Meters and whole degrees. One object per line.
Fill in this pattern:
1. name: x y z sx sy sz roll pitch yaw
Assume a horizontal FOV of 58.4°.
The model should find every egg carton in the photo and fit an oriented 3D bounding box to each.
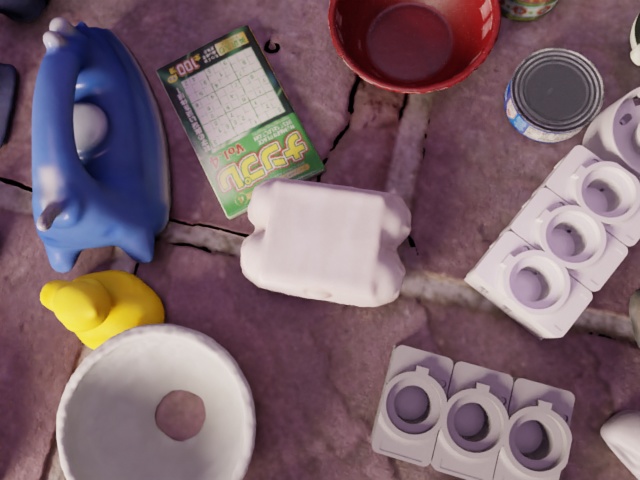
1. egg carton: 0.005 0.002 0.520 0.150 0.069 0.107 7 80 5

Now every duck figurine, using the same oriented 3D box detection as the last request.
1. duck figurine: -0.198 0.062 0.513 0.104 0.086 0.077 19 81 7

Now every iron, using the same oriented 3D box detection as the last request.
1. iron: -0.216 -0.107 0.518 0.118 0.141 0.258 -7 79 3

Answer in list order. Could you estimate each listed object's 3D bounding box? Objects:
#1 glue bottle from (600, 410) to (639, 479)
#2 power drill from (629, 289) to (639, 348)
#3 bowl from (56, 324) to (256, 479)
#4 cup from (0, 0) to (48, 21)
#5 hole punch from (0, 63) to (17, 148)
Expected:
1. glue bottle: 0.272 0.169 0.418 0.037 0.173 0.078 -38 79 -3
2. power drill: 0.321 0.054 0.418 0.229 0.208 0.075 -14 79 1
3. bowl: -0.131 0.157 0.497 0.167 0.075 0.167 -1 79 4
4. cup: -0.334 -0.271 0.580 0.117 0.095 0.092 21 81 8
5. hole punch: -0.371 -0.145 0.561 0.101 0.091 0.109 3 80 5
